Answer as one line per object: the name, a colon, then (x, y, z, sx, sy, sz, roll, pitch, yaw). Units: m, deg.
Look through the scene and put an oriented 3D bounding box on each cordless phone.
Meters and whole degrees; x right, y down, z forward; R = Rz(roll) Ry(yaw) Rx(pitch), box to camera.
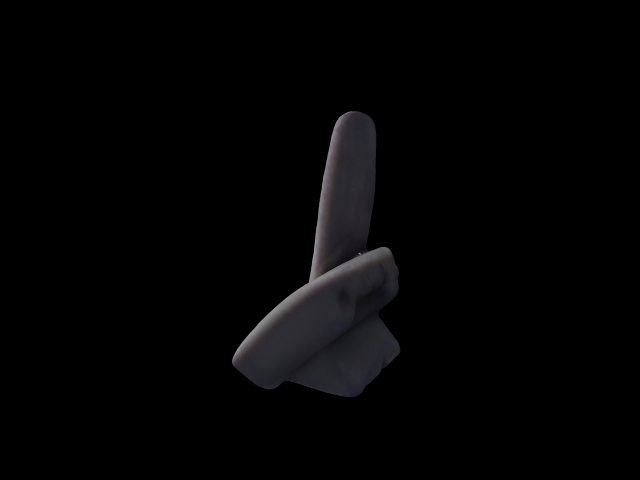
cordless phone: (0.004, 0.001, 0.400, 0.094, 0.185, 0.148, 2, 7, 18)
